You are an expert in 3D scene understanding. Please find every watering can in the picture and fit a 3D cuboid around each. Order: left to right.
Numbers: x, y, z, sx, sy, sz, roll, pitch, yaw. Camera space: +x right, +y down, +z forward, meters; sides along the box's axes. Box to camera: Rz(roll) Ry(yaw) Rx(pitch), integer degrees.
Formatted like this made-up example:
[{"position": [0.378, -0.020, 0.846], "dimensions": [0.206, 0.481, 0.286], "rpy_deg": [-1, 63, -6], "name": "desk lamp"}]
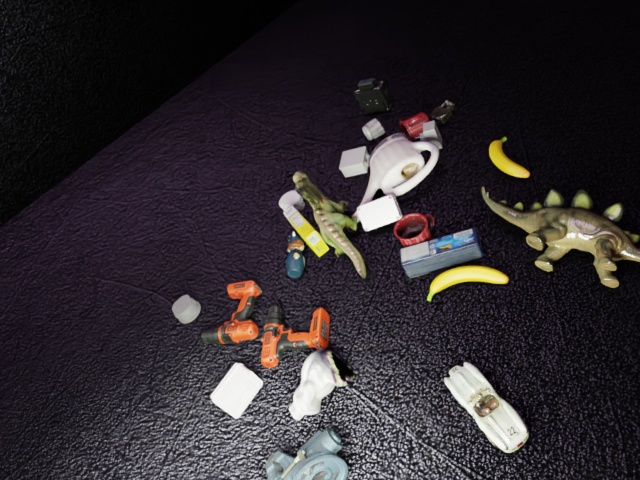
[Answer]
[{"position": [0.206, -0.203, 1.600], "dimensions": [0.345, 0.102, 0.229], "rpy_deg": [-36, 38, 12], "name": "watering can"}]

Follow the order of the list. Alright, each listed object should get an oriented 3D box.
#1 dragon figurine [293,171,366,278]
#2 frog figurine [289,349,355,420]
[{"position": [0.004, -0.074, 1.478], "dimensions": [0.121, 0.239, 0.419], "rpy_deg": [-43, 35, 11], "name": "dragon figurine"}, {"position": [-0.016, 0.333, 1.200], "dimensions": [0.158, 0.122, 0.139], "rpy_deg": [-35, 6, 12], "name": "frog figurine"}]
